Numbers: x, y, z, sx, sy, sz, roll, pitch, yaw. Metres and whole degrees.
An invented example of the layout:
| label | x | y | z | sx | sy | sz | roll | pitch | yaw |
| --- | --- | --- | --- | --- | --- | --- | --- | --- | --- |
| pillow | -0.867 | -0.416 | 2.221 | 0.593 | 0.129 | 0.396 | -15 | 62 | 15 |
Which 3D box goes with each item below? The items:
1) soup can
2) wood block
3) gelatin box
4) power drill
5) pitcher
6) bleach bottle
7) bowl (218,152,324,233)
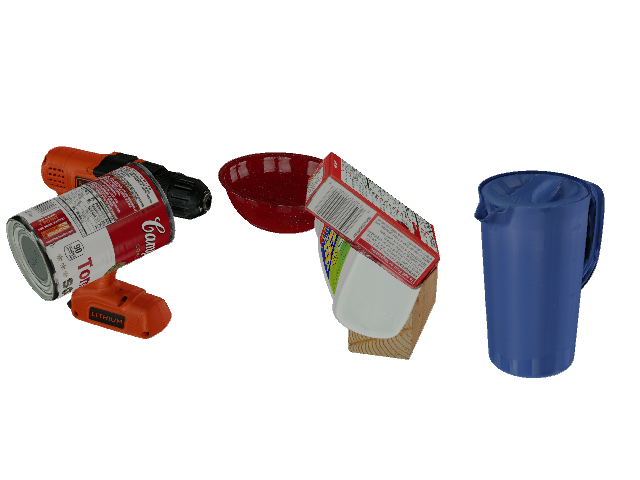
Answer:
| label | x | y | z | sx | sy | sz | roll | pitch | yaw |
| --- | --- | --- | --- | --- | --- | --- | --- | --- | --- |
| soup can | -0.166 | -0.007 | 0.776 | 0.102 | 0.068 | 0.069 | -29 | 15 | -30 |
| wood block | 0.109 | 0.086 | 1.555 | 0.091 | 0.090 | 0.205 | 6 | 21 | 14 |
| gelatin box | 0.033 | -0.013 | 0.678 | 0.089 | 0.030 | 0.073 | 37 | 14 | -9 |
| power drill | -0.192 | 0.003 | 1.075 | 0.185 | 0.188 | 0.057 | 15 | 29 | 22 |
| pitcher | 0.272 | 0.040 | 1.325 | 0.149 | 0.243 | 0.144 | 2 | 24 | 15 |
| bleach bottle | 0.033 | 0.004 | 1.015 | 0.068 | 0.102 | 0.251 | 20 | 10 | -14 |
| bowl | -0.044 | -0.052 | 1.284 | 0.162 | 0.055 | 0.162 | 4 | 26 | -2 |
